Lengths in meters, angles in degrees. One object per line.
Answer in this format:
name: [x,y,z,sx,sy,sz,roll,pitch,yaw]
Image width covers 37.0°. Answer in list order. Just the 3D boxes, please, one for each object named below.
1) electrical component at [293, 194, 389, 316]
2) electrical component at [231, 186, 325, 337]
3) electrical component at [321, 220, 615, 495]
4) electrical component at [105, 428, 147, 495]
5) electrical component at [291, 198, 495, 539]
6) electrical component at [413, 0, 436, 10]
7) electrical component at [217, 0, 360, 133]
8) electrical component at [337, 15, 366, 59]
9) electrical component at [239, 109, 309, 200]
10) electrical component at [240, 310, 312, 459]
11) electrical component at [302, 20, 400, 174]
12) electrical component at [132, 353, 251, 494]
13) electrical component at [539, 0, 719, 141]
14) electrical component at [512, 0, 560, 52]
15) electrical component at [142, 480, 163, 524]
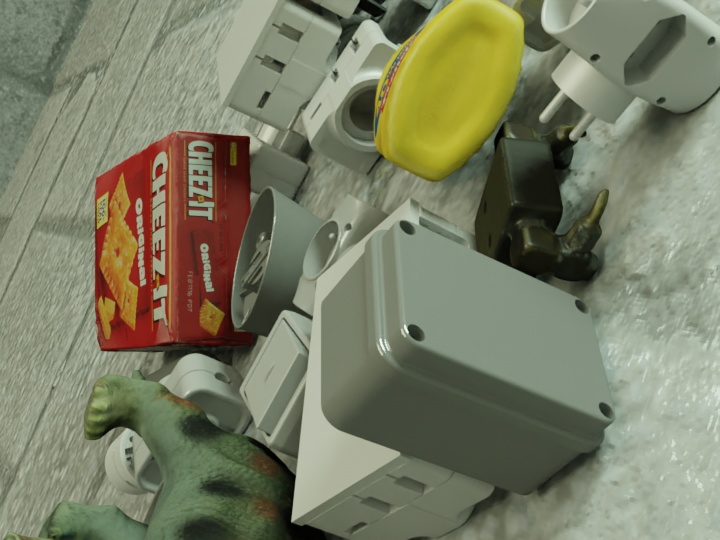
electrical component: [0.000,0.000,0.660,0.077,0.044,0.079,-63,25,3]
electrical component: [-0.059,-0.001,0.753,0.099,0.064,0.099,-44,31,36]
electrical component: [0.045,0.037,0.456,0.057,0.113,0.078,-49,28,36]
electrical component: [-0.168,0.147,0.841,0.047,0.055,0.055,-36,37,52]
electrical component: [0.022,0.054,0.546,0.089,0.062,0.150,-40,34,41]
electrical component: [0.045,-0.249,0.804,0.083,0.047,0.075,-58,25,15]
electrical component: [-0.036,-0.206,0.795,0.186,0.060,0.105,-57,24,23]
electrical component: [-0.001,-0.174,0.833,0.044,0.044,0.065,-55,22,19]
electrical component: [-0.070,-0.101,0.889,0.076,0.047,0.066,-62,25,8]
electrical component: [-0.033,0.067,0.640,0.061,0.061,0.096,-61,25,7]
electrical component: [0.005,-0.119,0.757,0.089,0.050,0.055,-54,27,21]
electrical component: [-0.125,0.112,0.786,0.095,0.054,0.059,-57,26,16]
electrical component: [0.114,-0.093,0.487,0.079,0.077,0.043,-52,27,25]
electrical component: [0.116,-0.160,0.572,0.078,0.058,0.057,-28,46,52]
electrical component: [-0.127,0.186,0.709,0.099,0.064,0.099,-44,31,36]
